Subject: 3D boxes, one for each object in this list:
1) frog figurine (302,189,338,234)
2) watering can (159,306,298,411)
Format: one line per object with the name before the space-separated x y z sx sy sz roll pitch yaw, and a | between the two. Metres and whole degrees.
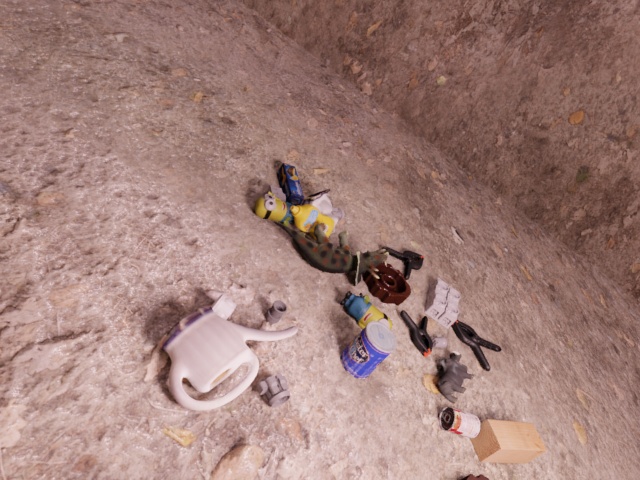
frog figurine | 0.006 -0.098 1.945 0.139 0.122 0.158 -45 118 -66
watering can | -0.226 0.248 1.231 0.226 0.102 0.353 44 45 12
